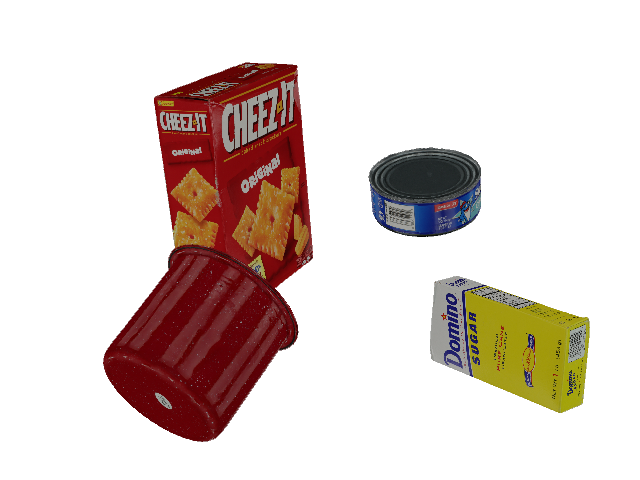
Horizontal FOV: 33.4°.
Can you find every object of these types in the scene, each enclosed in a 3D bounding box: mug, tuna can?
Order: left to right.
[{"bbox_3d":[-0.080,0.065,0.637,0.093,0.081,0.117,47,-33,-18],"label":"mug"},{"bbox_3d":[0.081,-0.038,0.822,0.086,0.034,0.086,-5,31,3],"label":"tuna can"}]

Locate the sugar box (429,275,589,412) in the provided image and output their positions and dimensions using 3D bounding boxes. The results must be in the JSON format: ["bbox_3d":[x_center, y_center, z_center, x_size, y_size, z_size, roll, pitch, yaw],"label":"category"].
[{"bbox_3d":[0.190,0.103,1.101,0.048,0.093,0.177,-12,20,-42],"label":"sugar box"}]

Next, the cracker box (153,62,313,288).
[{"bbox_3d":[-0.077,-0.054,1.048,0.072,0.214,0.164,6,23,27],"label":"cracker box"}]
